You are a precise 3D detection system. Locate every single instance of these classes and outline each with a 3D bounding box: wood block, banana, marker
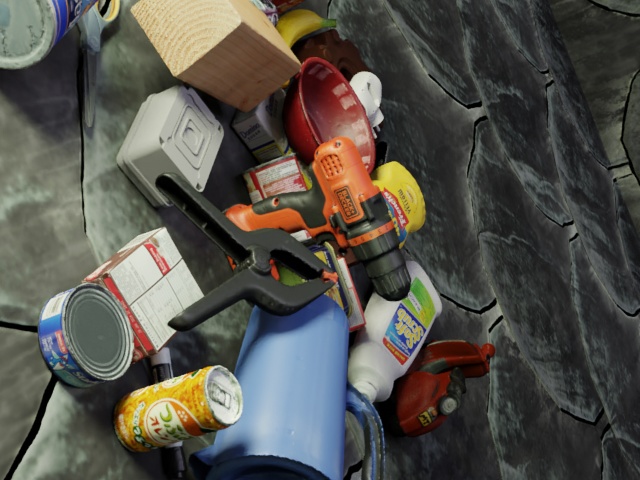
[{"bbox_3d":[-0.105,-0.215,1.150,0.091,0.090,0.206,55,11,13],"label":"wood block"},{"bbox_3d":[-0.040,-0.259,1.400,0.197,0.070,0.037,-59,156,-46],"label":"banana"},{"bbox_3d":[-0.140,0.160,0.986,0.020,0.020,0.121,15,59,-58],"label":"marker"}]

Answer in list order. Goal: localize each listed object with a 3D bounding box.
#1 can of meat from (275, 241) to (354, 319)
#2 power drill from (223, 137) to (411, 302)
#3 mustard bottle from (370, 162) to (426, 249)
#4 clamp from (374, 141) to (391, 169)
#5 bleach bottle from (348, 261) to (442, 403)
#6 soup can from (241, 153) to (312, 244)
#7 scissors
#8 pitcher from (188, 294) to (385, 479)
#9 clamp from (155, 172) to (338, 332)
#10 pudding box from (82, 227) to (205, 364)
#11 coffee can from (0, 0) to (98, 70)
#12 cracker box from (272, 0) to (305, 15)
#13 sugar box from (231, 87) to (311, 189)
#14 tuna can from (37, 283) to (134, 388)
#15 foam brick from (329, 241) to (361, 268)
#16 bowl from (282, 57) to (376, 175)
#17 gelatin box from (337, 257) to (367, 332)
[{"bbox_3d":[-0.014,0.058,1.244,0.083,0.058,0.102,-19,90,-61],"label":"can of meat"},{"bbox_3d":[-0.008,0.001,1.150,0.184,0.188,0.057,67,26,-3],"label":"power drill"},{"bbox_3d":[0.076,-0.031,1.348,0.096,0.058,0.191,66,27,-9],"label":"mustard bottle"},{"bbox_3d":[0.075,-0.054,1.474,0.120,0.039,0.171,-29,108,-38],"label":"clamp"},{"bbox_3d":[0.090,0.133,1.382,0.102,0.068,0.250,61,31,-22],"label":"bleach bottle"},{"bbox_3d":[-0.043,-0.043,1.245,0.068,0.069,0.102,-25,95,-63],"label":"soup can"},{"bbox_3d":[-0.239,-0.210,1.053,0.096,0.016,0.201,45,36,-38],"label":"scissors"},{"bbox_3d":[-0.023,0.168,1.070,0.149,0.145,0.242,56,27,-33],"label":"pitcher"},{"bbox_3d":[-0.070,0.033,1.042,0.209,0.036,0.164,21,52,-33],"label":"clamp"},{"bbox_3d":[-0.161,0.049,0.999,0.090,0.039,0.113,62,30,-12],"label":"pudding box"},{"bbox_3d":[-0.253,-0.227,0.942,0.102,0.103,0.140,57,30,-24],"label":"coffee can"},{"bbox_3d":[-0.059,-0.363,1.323,0.213,0.164,0.072,9,62,-60],"label":"cracker box"},{"bbox_3d":[-0.037,-0.110,1.327,0.176,0.048,0.093,50,33,-27],"label":"sugar box"},{"bbox_3d":[-0.200,0.082,0.911,0.086,0.034,0.086,40,39,-44],"label":"tuna can"},{"bbox_3d":[0.034,-0.005,1.377,0.051,0.053,0.078,-2,74,-61],"label":"foam brick"},{"bbox_3d":[0.002,-0.139,1.305,0.162,0.055,0.162,39,39,-41],"label":"bowl"},{"bbox_3d":[0.028,0.067,1.315,0.073,0.030,0.089,178,-108,-88],"label":"gelatin box"}]
